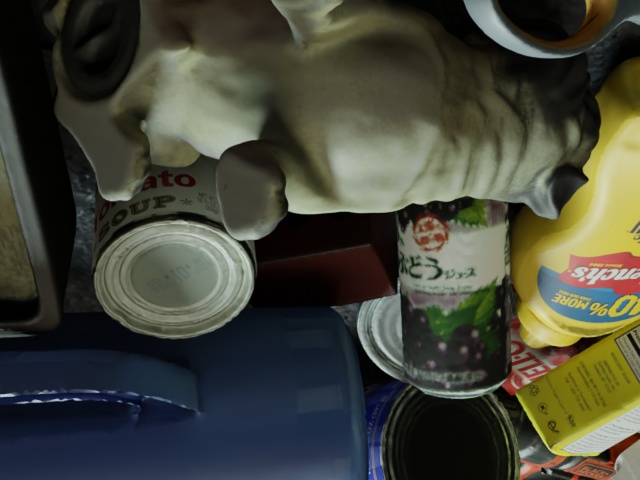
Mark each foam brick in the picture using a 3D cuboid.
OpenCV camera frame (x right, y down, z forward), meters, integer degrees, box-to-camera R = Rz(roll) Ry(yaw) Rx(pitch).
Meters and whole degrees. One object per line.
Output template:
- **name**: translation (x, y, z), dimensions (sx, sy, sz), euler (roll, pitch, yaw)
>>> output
- **foam brick**: translation (-0.004, 0.001, 0.544), dimensions (0.078, 0.053, 0.051), euler (-11, 144, 14)

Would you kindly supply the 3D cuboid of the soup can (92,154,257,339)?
- **soup can**: translation (-0.065, -0.015, 0.466), dimensions (0.068, 0.102, 0.068), euler (-5, 130, -6)

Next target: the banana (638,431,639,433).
- **banana**: translation (0.232, 0.105, 0.708), dimensions (0.070, 0.037, 0.197), euler (-14, 143, 19)

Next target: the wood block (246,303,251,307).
- **wood block**: translation (-0.085, 0.128, 0.694), dimensions (0.090, 0.090, 0.206), euler (6, 144, -9)

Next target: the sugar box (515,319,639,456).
- **sugar box**: translation (0.203, 0.059, 0.587), dimensions (0.176, 0.048, 0.093), euler (-37, 153, 20)

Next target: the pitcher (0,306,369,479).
- **pitcher**: translation (-0.102, 0.090, 0.503), dimensions (0.242, 0.149, 0.145), euler (-5, 109, -7)

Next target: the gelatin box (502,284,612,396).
- **gelatin box**: translation (0.131, 0.059, 0.647), dimensions (0.073, 0.030, 0.089), euler (-19, 141, 25)

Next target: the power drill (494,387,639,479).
- **power drill**: translation (0.126, 0.166, 0.775), dimensions (0.184, 0.057, 0.188), euler (21, 140, -28)

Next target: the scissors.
- **scissors**: translation (0.125, -0.110, 0.406), dimensions (0.201, 0.096, 0.016), euler (-10, -171, -39)

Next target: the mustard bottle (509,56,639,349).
- **mustard bottle**: translation (0.146, -0.004, 0.525), dimensions (0.096, 0.058, 0.192), euler (6, 142, -16)

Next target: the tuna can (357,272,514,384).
- **tuna can**: translation (0.064, 0.042, 0.594), dimensions (0.086, 0.033, 0.086), euler (7, 126, 10)

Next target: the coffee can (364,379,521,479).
- **coffee can**: translation (0.041, 0.142, 0.673), dimensions (0.102, 0.103, 0.141), euler (20, 156, -27)

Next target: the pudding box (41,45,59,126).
- **pudding box**: translation (-0.174, -0.055, 0.475), dimensions (0.113, 0.039, 0.090), euler (10, 142, -16)
